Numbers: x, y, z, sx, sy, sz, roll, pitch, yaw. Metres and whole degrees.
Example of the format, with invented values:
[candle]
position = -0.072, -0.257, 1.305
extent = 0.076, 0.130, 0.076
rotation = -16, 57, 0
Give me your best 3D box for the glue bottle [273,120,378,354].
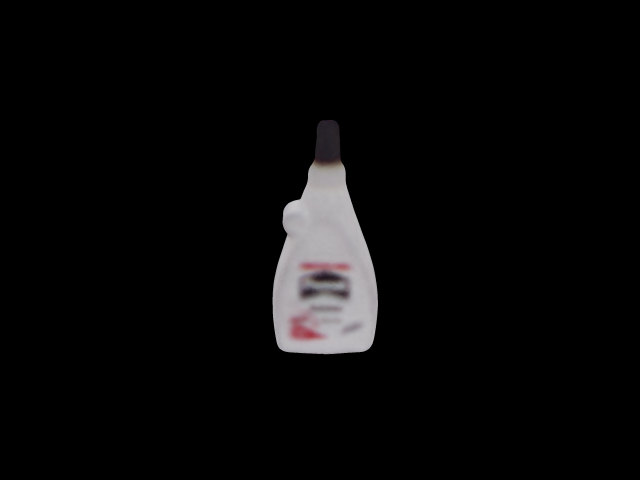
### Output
[glue bottle]
position = 0.004, 0.001, 0.400
extent = 0.078, 0.173, 0.037
rotation = -2, 27, -3
